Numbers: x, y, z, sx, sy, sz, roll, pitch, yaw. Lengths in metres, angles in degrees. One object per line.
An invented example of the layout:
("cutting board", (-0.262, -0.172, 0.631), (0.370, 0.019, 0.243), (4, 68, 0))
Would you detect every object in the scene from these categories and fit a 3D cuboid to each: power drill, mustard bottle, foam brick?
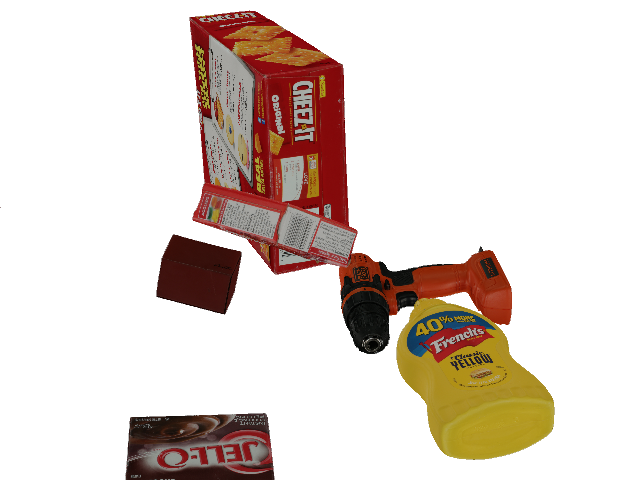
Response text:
("power drill", (0.116, 0.065, 1.202), (0.187, 0.057, 0.184), (-3, 28, -3))
("mustard bottle", (0.117, 0.104, 0.905), (0.096, 0.058, 0.192), (-12, 29, -9))
("foam brick", (-0.129, 0.036, 1.130), (0.078, 0.051, 0.053), (15, 31, 2))

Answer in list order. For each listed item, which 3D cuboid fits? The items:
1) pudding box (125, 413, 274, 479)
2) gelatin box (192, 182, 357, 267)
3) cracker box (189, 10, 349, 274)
("pudding box", (-0.093, 0.174, 0.822), (0.113, 0.039, 0.090), (-3, 25, -6))
("gelatin box", (-0.029, -0.009, 0.713), (0.073, 0.030, 0.089), (16, -2, 35))
("cracker box", (-0.045, -0.091, 0.896), (0.072, 0.164, 0.214), (-11, 26, -18))
